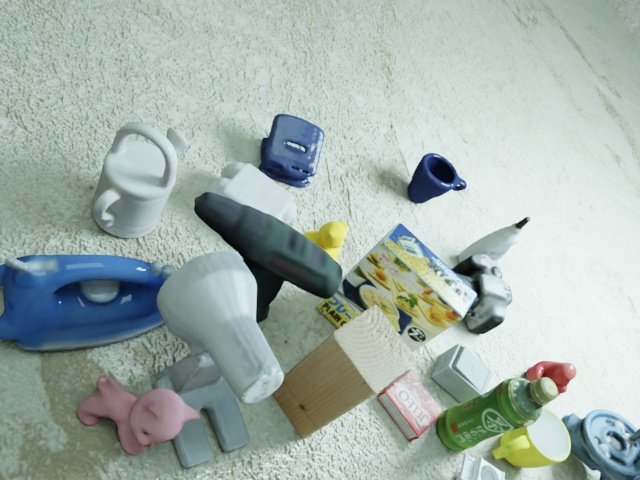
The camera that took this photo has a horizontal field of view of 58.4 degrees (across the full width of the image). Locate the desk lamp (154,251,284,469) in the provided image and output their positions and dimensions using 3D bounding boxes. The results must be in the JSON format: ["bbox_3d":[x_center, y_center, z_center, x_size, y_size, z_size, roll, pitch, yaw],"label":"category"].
[{"bbox_3d":[-0.127,0.147,0.712,0.118,0.213,0.203,-12,66,-37],"label":"desk lamp"}]

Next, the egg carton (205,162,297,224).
[{"bbox_3d":[-0.115,-0.060,0.962,0.150,0.069,0.107,36,47,-5],"label":"egg carton"}]

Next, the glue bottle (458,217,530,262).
[{"bbox_3d":[0.354,0.004,1.135,0.078,0.173,0.037,2,58,-30],"label":"glue bottle"}]

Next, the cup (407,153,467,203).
[{"bbox_3d":[0.238,-0.116,1.201,0.118,0.094,0.091,21,50,-18],"label":"cup"}]

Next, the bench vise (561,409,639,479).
[{"bbox_3d":[0.545,0.362,0.972,0.207,0.219,0.122,41,47,0],"label":"bench vise"}]

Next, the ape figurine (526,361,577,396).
[{"bbox_3d":[0.435,0.254,1.066,0.078,0.092,0.076,42,47,1],"label":"ape figurine"}]

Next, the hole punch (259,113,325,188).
[{"bbox_3d":[-0.050,-0.165,1.060,0.109,0.091,0.101,16,52,-21],"label":"hole punch"}]

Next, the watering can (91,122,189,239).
[{"bbox_3d":[-0.256,-0.098,0.816,0.101,0.193,0.173,21,50,-18],"label":"watering can"}]

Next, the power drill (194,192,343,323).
[{"bbox_3d":[-0.095,0.040,0.810,0.230,0.208,0.075,23,50,-17],"label":"power drill"}]

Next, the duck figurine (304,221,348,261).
[{"bbox_3d":[0.009,0.004,0.982,0.077,0.086,0.105,47,47,5],"label":"duck figurine"}]

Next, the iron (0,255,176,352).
[{"bbox_3d":[-0.274,0.058,0.732,0.259,0.141,0.118,-1,59,-32],"label":"iron"}]

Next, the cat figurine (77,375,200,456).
[{"bbox_3d":[-0.215,0.202,0.684,0.128,0.117,0.067,35,47,-6],"label":"cat figurine"}]

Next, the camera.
[{"bbox_3d":[0.283,0.087,1.083,0.137,0.100,0.143,17,52,-21],"label":"camera"}]
